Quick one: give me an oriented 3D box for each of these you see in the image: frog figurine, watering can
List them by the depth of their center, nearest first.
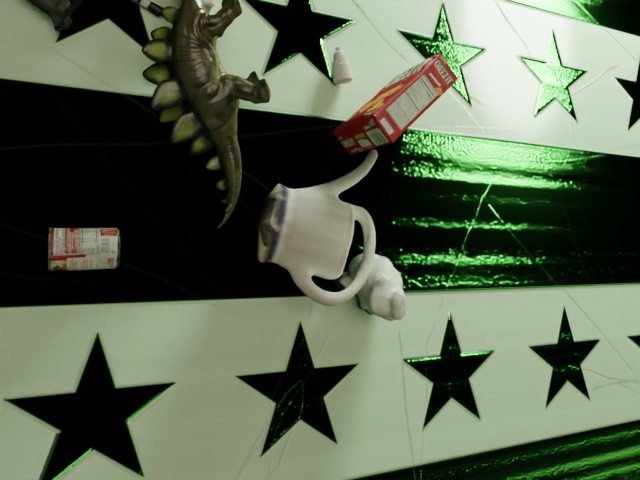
[{"bbox_3d":[0.003,-0.049,0.982,0.224,0.102,0.355,15,63,-10],"label":"watering can"},{"bbox_3d":[0.122,0.089,0.998,0.124,0.159,0.136,-30,99,-25],"label":"frog figurine"}]
